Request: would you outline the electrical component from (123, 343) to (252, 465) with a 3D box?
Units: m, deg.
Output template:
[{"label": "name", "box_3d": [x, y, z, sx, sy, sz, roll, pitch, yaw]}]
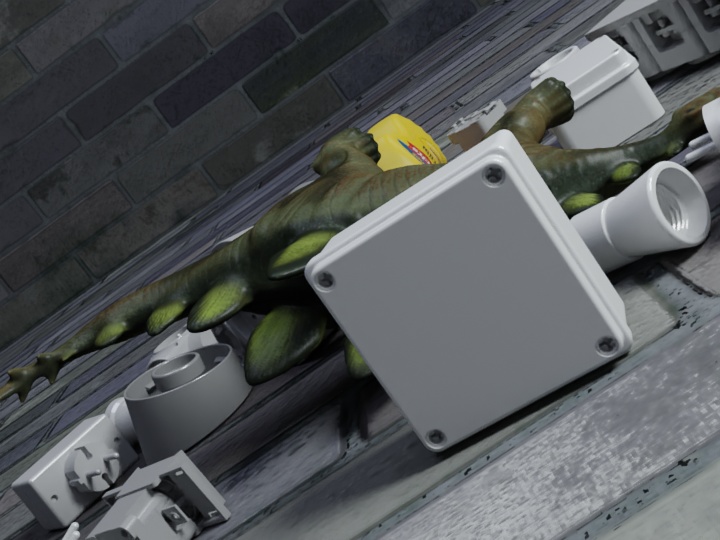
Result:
[{"label": "electrical component", "box_3d": [-0.131, 0.101, 0.829, 0.099, 0.064, 0.099, -20, 14, 5]}]

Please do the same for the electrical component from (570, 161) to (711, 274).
[{"label": "electrical component", "box_3d": [0.137, -0.022, 0.544, 0.065, 0.044, 0.044, -30, 12, 50]}]

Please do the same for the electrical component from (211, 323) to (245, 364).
[{"label": "electrical component", "box_3d": [-0.091, 0.047, 0.895, 0.047, 0.055, 0.055, -37, 11, -24]}]

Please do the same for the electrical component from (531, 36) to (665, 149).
[{"label": "electrical component", "box_3d": [0.177, -0.131, 0.820, 0.078, 0.057, 0.113, -33, 12, 15]}]

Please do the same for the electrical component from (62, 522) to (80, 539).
[{"label": "electrical component", "box_3d": [-0.181, 0.180, 0.607, 0.079, 0.044, 0.077, -60, 15, -6]}]

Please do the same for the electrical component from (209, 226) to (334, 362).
[{"label": "electrical component", "box_3d": [-0.057, 0.011, 0.815, 0.060, 0.108, 0.108, -37, 10, -37]}]

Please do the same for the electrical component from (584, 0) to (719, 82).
[{"label": "electrical component", "box_3d": [0.264, -0.201, 0.837, 0.089, 0.061, 0.150, -41, 13, -25]}]

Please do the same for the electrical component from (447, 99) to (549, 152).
[{"label": "electrical component", "box_3d": [0.109, -0.102, 0.887, 0.081, 0.063, 0.042, -23, 17, 49]}]

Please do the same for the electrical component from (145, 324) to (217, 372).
[{"label": "electrical component", "box_3d": [-0.144, 0.072, 0.968, 0.079, 0.044, 0.077, -29, 13, 30]}]

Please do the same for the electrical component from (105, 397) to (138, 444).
[{"label": "electrical component", "box_3d": [-0.185, 0.124, 0.896, 0.046, 0.040, 0.040, -15, 23, 45]}]

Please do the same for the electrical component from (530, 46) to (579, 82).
[{"label": "electrical component", "box_3d": [0.186, -0.168, 0.968, 0.055, 0.047, 0.055, -34, 12, 8]}]

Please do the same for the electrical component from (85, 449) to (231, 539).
[{"label": "electrical component", "box_3d": [-0.119, 0.144, 0.616, 0.081, 0.042, 0.063, -27, 18, 39]}]

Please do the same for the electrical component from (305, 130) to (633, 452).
[{"label": "electrical component", "box_3d": [0.050, 0.010, 0.494, 0.109, 0.108, 0.056, -32, 9, 19]}]

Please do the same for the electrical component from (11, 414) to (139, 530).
[{"label": "electrical component", "box_3d": [-0.211, 0.154, 0.832, 0.076, 0.047, 0.083, -21, 17, 48]}]

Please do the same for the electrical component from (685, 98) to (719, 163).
[{"label": "electrical component", "box_3d": [0.199, -0.075, 0.545, 0.074, 0.052, 0.138, -28, 14, 33]}]
